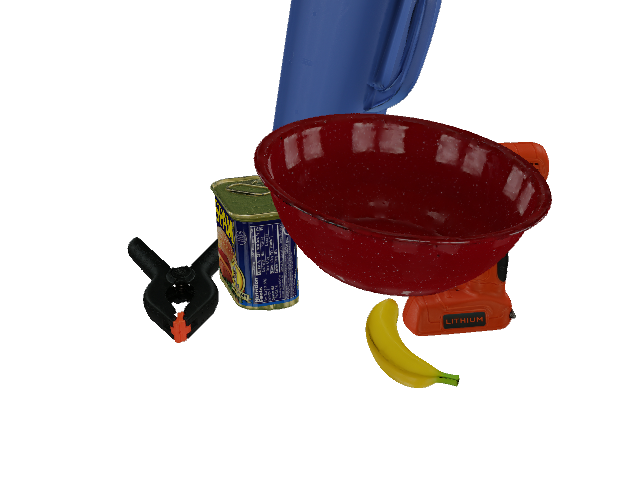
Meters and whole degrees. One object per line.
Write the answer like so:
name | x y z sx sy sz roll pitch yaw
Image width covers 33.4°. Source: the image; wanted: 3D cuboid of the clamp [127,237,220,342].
clamp | -0.140 0.043 1.152 0.120 0.039 0.171 -14 39 -7

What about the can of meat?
can of meat | -0.053 0.001 0.872 0.057 0.084 0.102 -8 21 -15

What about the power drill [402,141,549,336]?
power drill | 0.119 -0.003 1.009 0.184 0.188 0.057 -3 25 -8

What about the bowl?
bowl | 0.041 -0.015 0.588 0.162 0.055 0.162 6 27 -3

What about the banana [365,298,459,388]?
banana | 0.088 0.120 1.228 0.069 0.037 0.198 6 23 -22

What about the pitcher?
pitcher | 0.030 -0.187 1.076 0.145 0.243 0.149 12 19 -2
